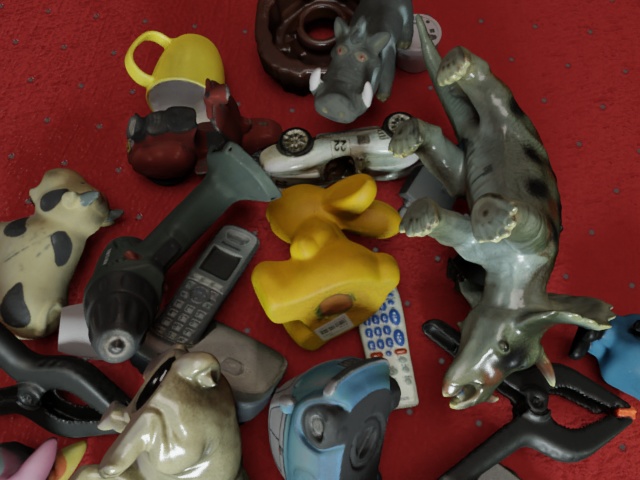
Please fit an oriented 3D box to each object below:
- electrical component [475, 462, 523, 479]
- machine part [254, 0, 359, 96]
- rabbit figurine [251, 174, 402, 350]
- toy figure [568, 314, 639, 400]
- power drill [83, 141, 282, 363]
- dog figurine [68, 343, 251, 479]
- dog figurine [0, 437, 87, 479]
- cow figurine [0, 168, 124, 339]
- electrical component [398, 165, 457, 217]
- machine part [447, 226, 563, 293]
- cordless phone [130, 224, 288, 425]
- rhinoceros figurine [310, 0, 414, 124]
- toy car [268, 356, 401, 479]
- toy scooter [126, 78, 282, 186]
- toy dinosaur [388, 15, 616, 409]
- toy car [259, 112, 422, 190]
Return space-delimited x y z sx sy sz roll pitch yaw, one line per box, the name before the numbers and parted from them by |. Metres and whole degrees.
electrical component | 0.163 0.249 0.495 0.102 0.045 0.078 41 78 15
machine part | 0.003 -0.263 0.678 0.179 0.056 0.179 -1 72 2
rabbit figurine | -0.001 -0.002 0.551 0.162 0.121 0.173 -37 46 11
toy figure | 0.341 0.123 0.515 0.180 0.082 0.089 29 76 14
power drill | -0.133 0.004 0.508 0.086 0.232 0.207 42 80 -23
dog figurine | -0.083 0.190 0.448 0.190 0.172 0.121 38 35 -15
dog figurine | -0.266 0.288 0.470 0.192 0.108 0.219 24 71 11
cow figurine | -0.295 0.010 0.580 0.127 0.085 0.195 1 68 9
electrical component | 0.124 -0.049 0.603 0.063 0.021 0.094 38 76 -18
machine part | 0.194 0.006 0.586 0.139 0.039 0.084 -40 82 -13
cordless phone | -0.088 0.079 0.552 0.147 0.088 0.184 23 63 10
rhinoceros figurine | 0.051 -0.200 0.572 0.073 0.112 0.190 22 68 6
toy car | 0.004 0.176 0.499 0.103 0.109 0.161 17 107 39
toy scooter | -0.136 -0.121 0.592 0.184 0.135 0.075 -9 72 1
toy dinosaur | 0.173 -0.050 0.522 0.131 0.192 0.405 -24 49 41
toy car | 0.033 -0.094 0.608 0.202 0.073 0.056 -8 67 0
